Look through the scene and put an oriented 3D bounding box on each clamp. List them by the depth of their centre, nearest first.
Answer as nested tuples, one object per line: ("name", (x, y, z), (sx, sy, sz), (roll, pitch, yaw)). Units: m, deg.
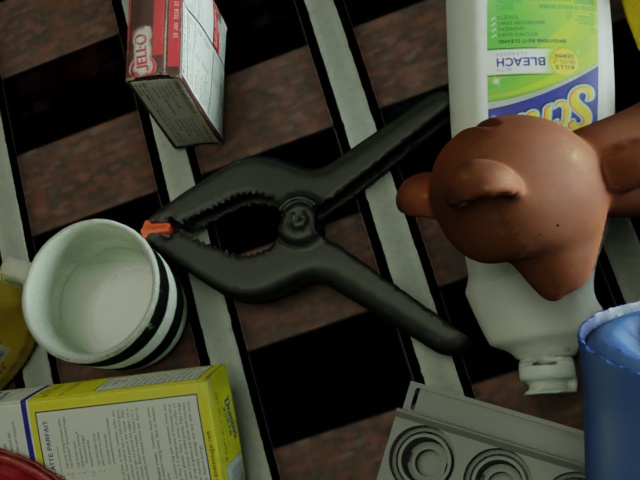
("clamp", (-0.004, 0.001, 0.652), (0.210, 0.036, 0.164), (-9, 71, 8))

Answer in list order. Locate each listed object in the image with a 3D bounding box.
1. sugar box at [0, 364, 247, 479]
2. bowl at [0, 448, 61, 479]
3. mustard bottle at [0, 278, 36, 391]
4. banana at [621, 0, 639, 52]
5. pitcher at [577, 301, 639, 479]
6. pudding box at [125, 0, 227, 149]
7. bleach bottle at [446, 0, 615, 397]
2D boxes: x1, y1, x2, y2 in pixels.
("sugar box", (-0.136, 0.130, 0.630), (0.176, 0.048, 0.093), (-7, 96, 15))
("bowl", (-0.200, 0.201, 0.602), (0.162, 0.055, 0.162), (2, 99, 12))
("mustard bottle", (-0.241, 0.047, 0.617), (0.058, 0.191, 0.096), (40, 86, 21))
("banana", (0.214, -0.116, 0.616), (0.037, 0.070, 0.198), (-12, 65, -27))
("pitcher", (0.183, 0.149, 0.480), (0.145, 0.149, 0.243), (16, 112, 53))
("pudding box", (-0.088, -0.119, 0.669), (0.039, 0.113, 0.090), (-2, 73, 9))
("bleach bottle", (0.129, -0.037, 0.615), (0.102, 0.068, 0.251), (-2, 78, -4))
